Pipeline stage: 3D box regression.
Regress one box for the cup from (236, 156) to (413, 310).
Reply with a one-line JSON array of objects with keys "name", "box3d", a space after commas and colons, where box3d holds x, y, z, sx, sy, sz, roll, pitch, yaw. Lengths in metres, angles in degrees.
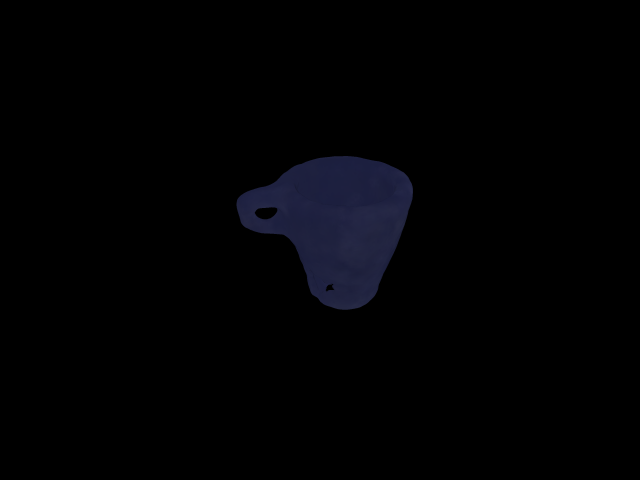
[{"name": "cup", "box3d": [0.004, 0.001, 0.400, 0.118, 0.095, 0.091, -6, 32, -9]}]
